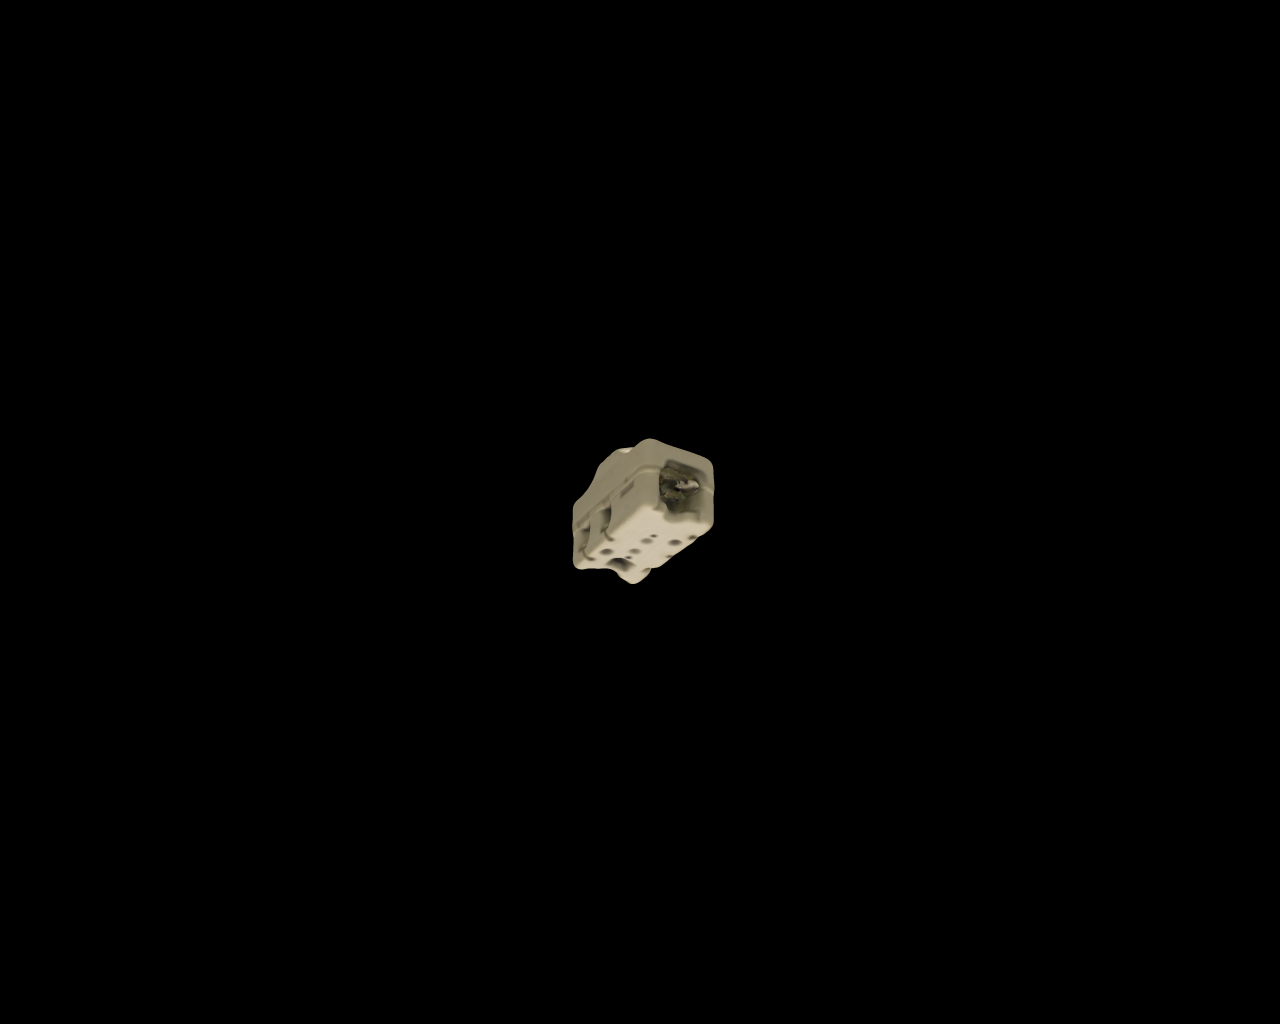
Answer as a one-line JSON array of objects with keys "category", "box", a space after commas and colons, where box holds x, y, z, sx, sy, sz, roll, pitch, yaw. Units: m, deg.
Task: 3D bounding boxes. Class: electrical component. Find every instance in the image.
[{"category": "electrical component", "box": [0.001, -0.003, 0.650, 0.050, 0.056, 0.089, 18, -35, -27]}]
